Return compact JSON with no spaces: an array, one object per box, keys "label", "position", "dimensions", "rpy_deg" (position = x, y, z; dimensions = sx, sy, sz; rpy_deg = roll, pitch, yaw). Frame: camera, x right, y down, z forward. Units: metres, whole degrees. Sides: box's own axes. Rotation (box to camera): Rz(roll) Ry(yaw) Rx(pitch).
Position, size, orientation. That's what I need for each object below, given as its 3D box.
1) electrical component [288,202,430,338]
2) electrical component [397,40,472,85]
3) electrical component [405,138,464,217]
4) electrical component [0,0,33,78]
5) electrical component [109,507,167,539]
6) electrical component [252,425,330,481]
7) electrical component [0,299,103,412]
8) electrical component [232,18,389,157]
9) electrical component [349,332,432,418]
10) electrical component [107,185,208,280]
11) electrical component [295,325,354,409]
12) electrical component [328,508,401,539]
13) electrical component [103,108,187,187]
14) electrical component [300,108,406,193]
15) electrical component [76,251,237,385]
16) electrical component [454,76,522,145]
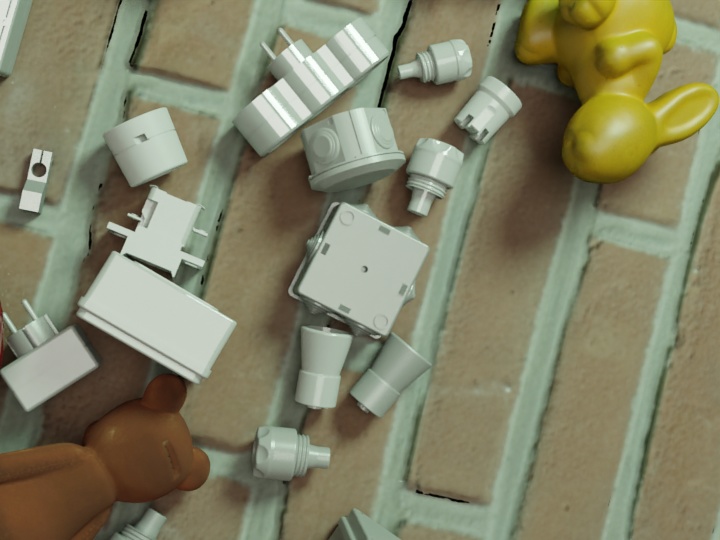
[{"label":"electrical component","position":[0.000,0.000,0.888],"dimensions":[0.100,0.048,0.099],"rpy_deg":[27,85,-8]},{"label":"electrical component","position":[0.062,-0.173,0.909],"dimensions":[0.061,0.035,0.035],"rpy_deg":[-14,91,-6]},{"label":"electrical component","position":[0.058,-0.076,0.902],"dimensions":[0.043,0.043,0.062],"rpy_deg":[21,87,-8]},{"label":"electrical component","position":[-0.299,-0.192,0.842],"dimensions":[0.062,0.061,0.096],"rpy_deg":[17,94,-8]},{"label":"electrical component","position":[-0.179,0.220,0.858],"dimensions":[0.048,0.048,0.062],"rpy_deg":[34,76,-7]},{"label":"electrical component","position":[-0.056,0.151,0.879],"dimensions":[0.062,0.043,0.043],"rpy_deg":[7,88,-10]},{"label":"electrical component","position":[-0.253,0.061,0.847],"dimensions":[0.066,0.047,0.076],"rpy_deg":[-33,94,-8]},{"label":"electrical component","position":[-0.051,-0.163,0.881],"dimensions":[0.138,0.052,0.073],"rpy_deg":[-40,95,-8]},{"label":"electrical component","position":[0.023,0.090,0.894],"dimensions":[0.044,0.044,0.065],"rpy_deg":[40,88,-6]},{"label":"electrical component","position":[-0.159,-0.031,0.867],"dimensions":[0.081,0.042,0.063],"rpy_deg":[23,82,-9]},{"label":"electrical component","position":[-0.032,0.081,0.886],"dimensions":[0.044,0.044,0.065],"rpy_deg":[10,92,-9]},{"label":"electrical component","position":[0.012,0.242,0.853],"dimensions":[0.078,0.113,0.057],"rpy_deg":[36,87,-7]},{"label":"electrical component","position":[-0.170,-0.097,0.861],"dimensions":[0.055,0.055,0.047],"rpy_deg":[-25,96,-9]},{"label":"electrical component","position":[-0.007,-0.096,0.874],"dimensions":[0.080,0.080,0.051],"rpy_deg":[-16,86,-9]},{"label":"electrical component","position":[-0.157,0.038,0.832],"dimensions":[0.109,0.109,0.056],"rpy_deg":[31,81,-7]},{"label":"electrical component","position":[0.108,-0.135,0.913],"dimensions":[0.040,0.040,0.046],"rpy_deg":[41,89,-6]}]
